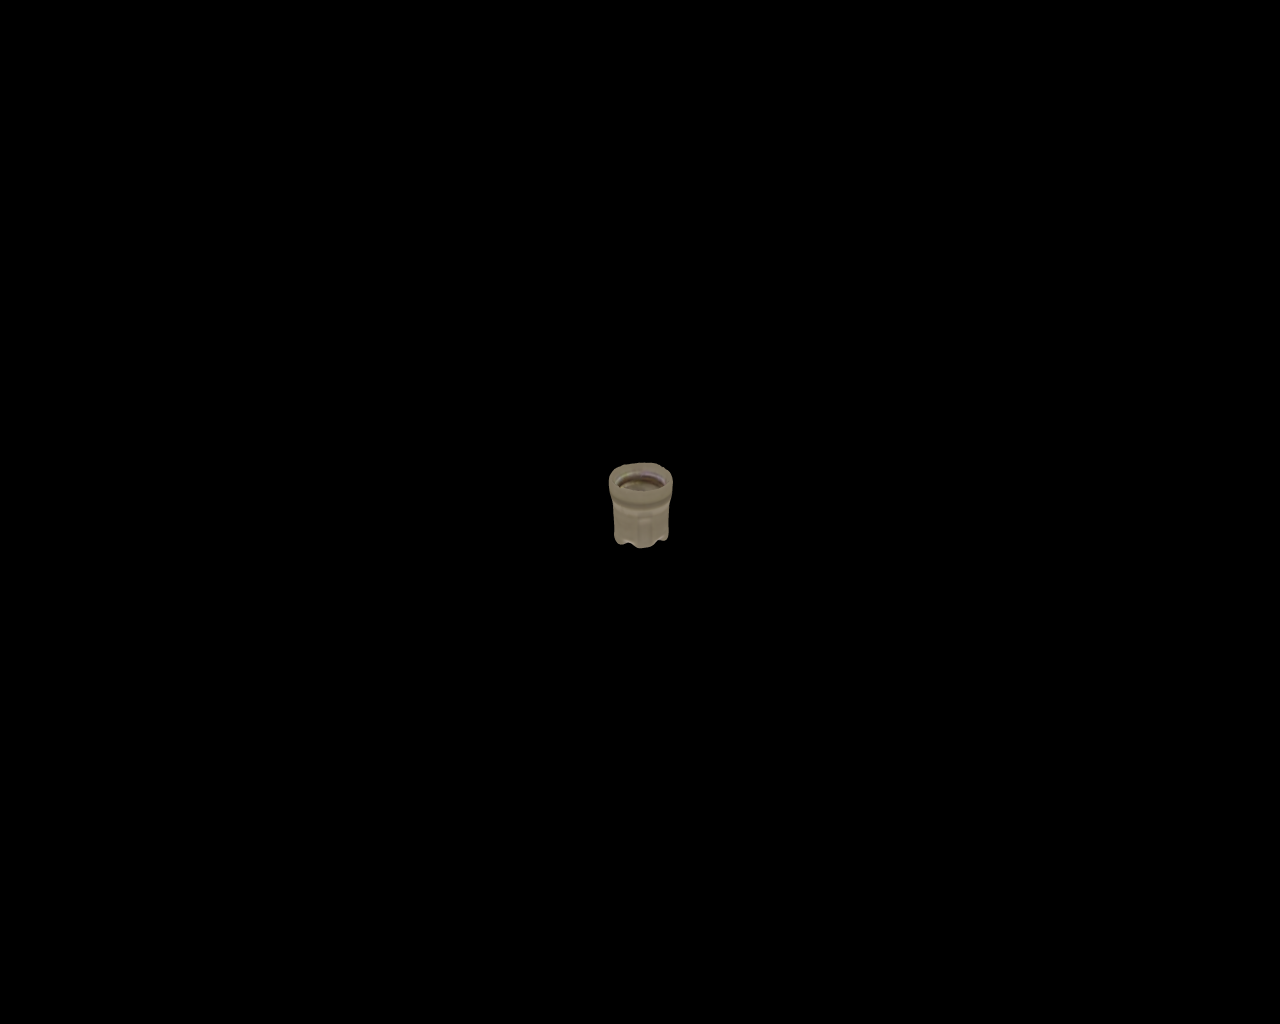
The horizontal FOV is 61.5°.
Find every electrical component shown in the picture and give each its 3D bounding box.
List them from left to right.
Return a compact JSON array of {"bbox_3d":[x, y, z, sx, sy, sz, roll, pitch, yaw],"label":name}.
[{"bbox_3d":[0.001,-0.003,0.650,0.040,0.046,0.040,0,31,0],"label":"electrical component"}]
